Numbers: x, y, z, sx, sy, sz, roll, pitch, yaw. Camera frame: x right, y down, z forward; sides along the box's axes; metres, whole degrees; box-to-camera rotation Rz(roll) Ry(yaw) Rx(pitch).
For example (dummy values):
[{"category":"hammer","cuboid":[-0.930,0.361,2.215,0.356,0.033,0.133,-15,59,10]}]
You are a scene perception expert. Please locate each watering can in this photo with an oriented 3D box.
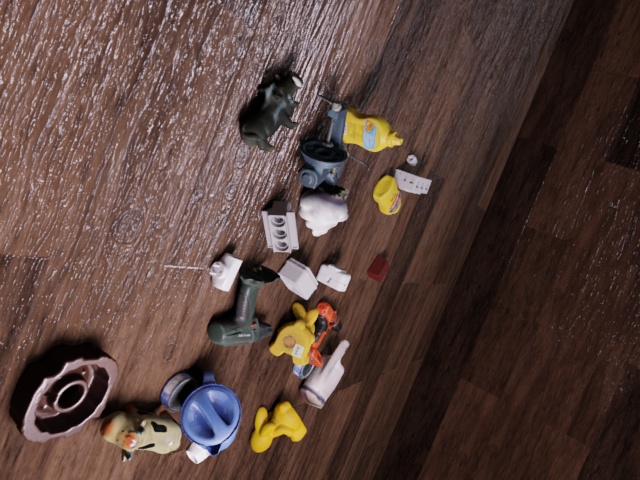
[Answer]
[{"category":"watering can","cuboid":[0.021,0.462,1.785,0.228,0.104,0.341,-54,169,-24]}]

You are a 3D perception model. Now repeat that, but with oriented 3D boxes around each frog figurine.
[{"category":"frog figurine","cuboid":[0.004,-0.070,1.382,0.137,0.125,0.156,5,120,-26]}]
